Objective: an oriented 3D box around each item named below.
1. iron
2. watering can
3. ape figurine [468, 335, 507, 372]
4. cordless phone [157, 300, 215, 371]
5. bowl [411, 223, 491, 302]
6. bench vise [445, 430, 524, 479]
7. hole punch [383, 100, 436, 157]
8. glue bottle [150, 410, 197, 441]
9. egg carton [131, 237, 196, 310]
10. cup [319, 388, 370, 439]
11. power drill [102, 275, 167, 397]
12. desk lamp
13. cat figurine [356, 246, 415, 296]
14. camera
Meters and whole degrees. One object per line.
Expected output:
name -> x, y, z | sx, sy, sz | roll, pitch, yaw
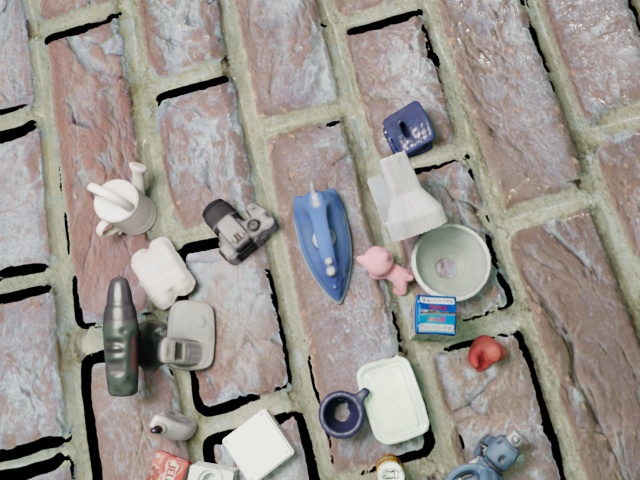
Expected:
iron -> 0.011, 0.004, 1.226 | 0.118, 0.141, 0.258 | -14, 76, 1
watering can -> -0.437, -0.089, 1.253 | 0.101, 0.194, 0.173 | 6, 77, 6
ape figurine -> 0.345, 0.232, 1.172 | 0.077, 0.092, 0.076 | 2, 76, 5
cordless phone -> -0.282, 0.193, 1.178 | 0.094, 0.185, 0.147 | -5, 76, 3
bowl -> 0.277, 0.053, 1.229 | 0.167, 0.075, 0.167 | -1, 76, 4
bench vise -> 0.301, 0.440, 1.059 | 0.121, 0.220, 0.207 | 20, 79, 9
hole punch -> 0.200, -0.243, 1.298 | 0.101, 0.091, 0.108 | -23, 76, -2
glue bottle -> -0.304, 0.373, 1.142 | 0.078, 0.173, 0.037 | 27, 80, 10
egg carton -> -0.349, 0.074, 1.272 | 0.107, 0.069, 0.150 | -35, 77, -5
cup -> 0.055, 0.343, 1.165 | 0.118, 0.095, 0.091 | -43, 77, -6
power drill -> -0.381, 0.201, 1.171 | 0.075, 0.208, 0.229 | -4, 76, 4
desk lamp -> 0.173, -0.084, 1.199 | 0.118, 0.213, 0.203 | -21, 76, -1
cat figurine -> 0.143, 0.058, 1.216 | 0.127, 0.118, 0.067 | 30, 80, 11
camera -> -0.187, -0.039, 1.271 | 0.143, 0.101, 0.136 | -42, 77, -6
